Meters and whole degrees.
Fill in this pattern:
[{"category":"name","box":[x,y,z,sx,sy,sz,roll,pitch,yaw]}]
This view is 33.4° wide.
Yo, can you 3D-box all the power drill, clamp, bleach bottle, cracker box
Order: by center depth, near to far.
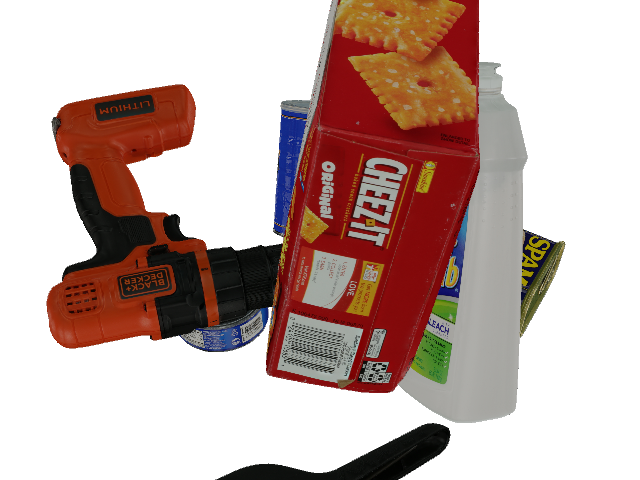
[{"category":"cracker box","box":[0.030,-0.058,0.522,0.072,0.213,0.164,11,-43,-2]},{"category":"clamp","box":[-0.001,0.177,0.710,0.210,0.036,0.164,0,28,7]},{"category":"power drill","box":[-0.108,-0.021,0.753,0.184,0.188,0.057,-10,-32,-11]},{"category":"bleach bottle","box":[0.104,-0.002,0.770,0.068,0.251,0.103,-6,17,-24]}]

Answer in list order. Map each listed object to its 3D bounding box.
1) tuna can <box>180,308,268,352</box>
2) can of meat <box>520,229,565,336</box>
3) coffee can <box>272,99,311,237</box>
[{"category":"tuna can","box":[-0.088,0.058,0.942,0.086,0.034,0.086,-2,41,2]},{"category":"can of meat","box":[0.165,0.028,0.975,0.084,0.057,0.102,23,46,18]},{"category":"coffee can","box":[0.004,-0.076,1.147,0.103,0.140,0.103,4,12,-1]}]
